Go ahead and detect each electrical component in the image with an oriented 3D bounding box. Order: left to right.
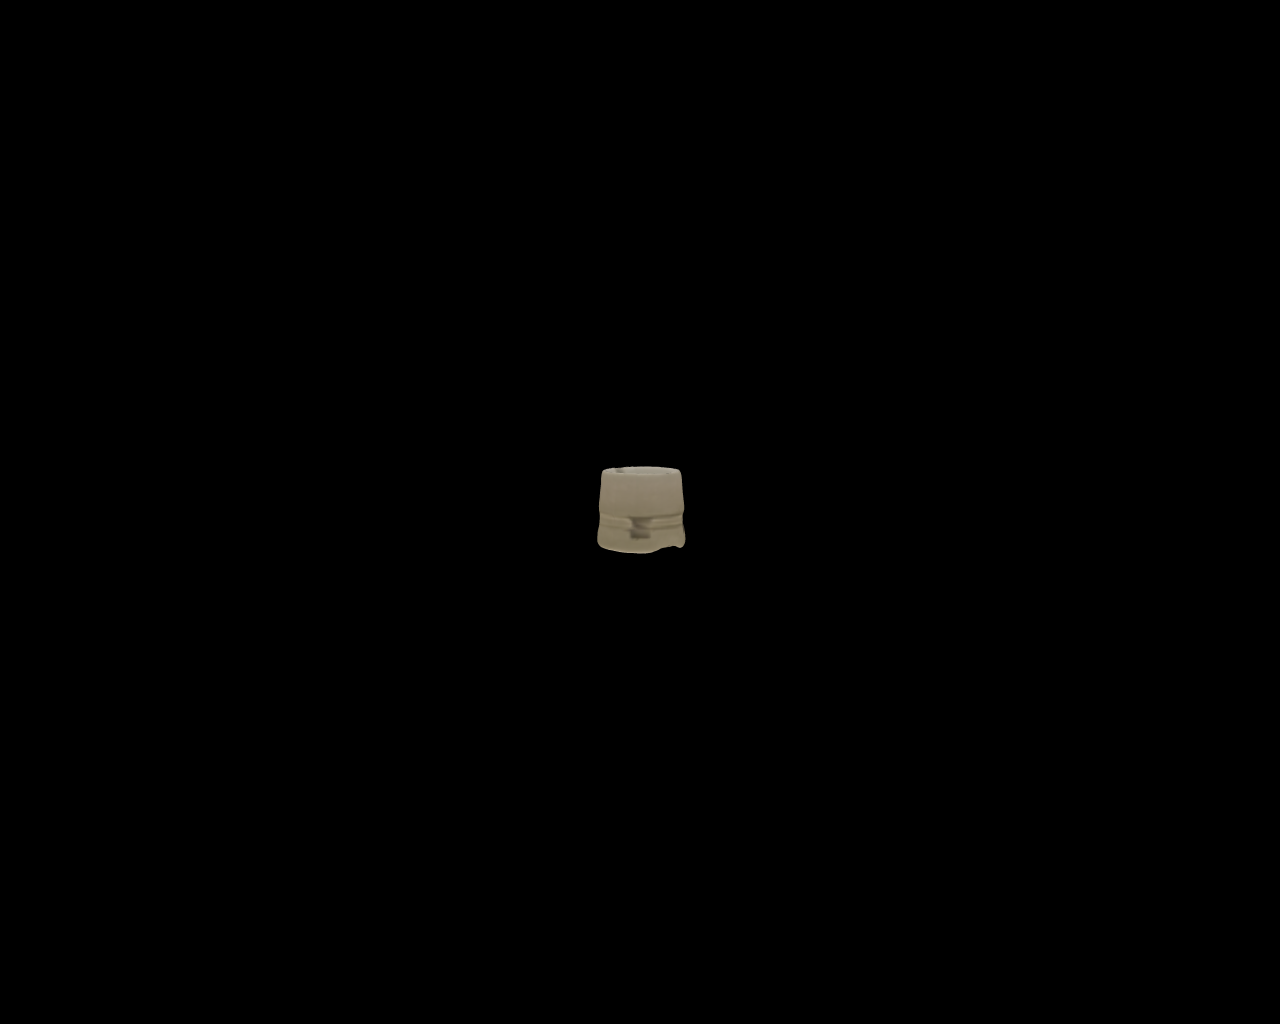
[{"bbox_3d":[0.001,-0.003,0.650,0.055,0.047,0.055,0,7,0],"label":"electrical component"}]
